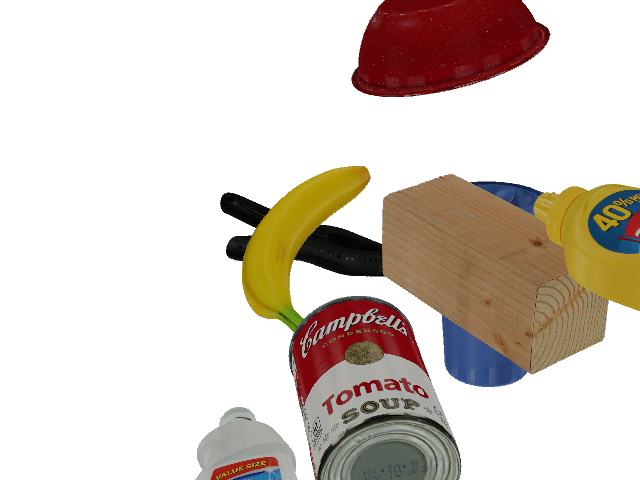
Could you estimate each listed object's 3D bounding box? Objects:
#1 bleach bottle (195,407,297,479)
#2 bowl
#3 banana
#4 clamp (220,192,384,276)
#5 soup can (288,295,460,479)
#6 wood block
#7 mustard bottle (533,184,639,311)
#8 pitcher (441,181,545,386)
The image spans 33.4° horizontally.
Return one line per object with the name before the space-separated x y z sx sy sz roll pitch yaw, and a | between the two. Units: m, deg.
bleach bottle | -0.061 0.210 0.769 0.102 0.068 0.251 -6 30 -5
bowl | 0.096 -0.170 0.847 0.162 0.055 0.162 -14 24 6
banana | -0.017 -0.001 0.844 0.069 0.037 0.197 21 46 3
clamp | -0.014 0.006 1.170 0.210 0.036 0.164 16 19 -6
soup can | 0.024 0.082 0.520 0.068 0.068 0.102 0 28 -9
wood block | 0.153 0.023 0.972 0.090 0.090 0.206 -19 33 -29
mustard bottle | 0.211 0.009 0.662 0.096 0.058 0.192 -27 36 -30
pitcher | 0.218 0.052 1.337 0.149 0.243 0.145 1 21 11
